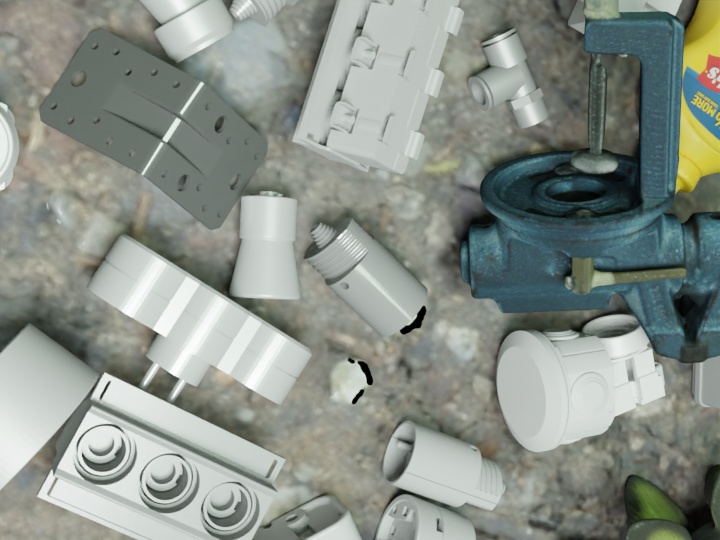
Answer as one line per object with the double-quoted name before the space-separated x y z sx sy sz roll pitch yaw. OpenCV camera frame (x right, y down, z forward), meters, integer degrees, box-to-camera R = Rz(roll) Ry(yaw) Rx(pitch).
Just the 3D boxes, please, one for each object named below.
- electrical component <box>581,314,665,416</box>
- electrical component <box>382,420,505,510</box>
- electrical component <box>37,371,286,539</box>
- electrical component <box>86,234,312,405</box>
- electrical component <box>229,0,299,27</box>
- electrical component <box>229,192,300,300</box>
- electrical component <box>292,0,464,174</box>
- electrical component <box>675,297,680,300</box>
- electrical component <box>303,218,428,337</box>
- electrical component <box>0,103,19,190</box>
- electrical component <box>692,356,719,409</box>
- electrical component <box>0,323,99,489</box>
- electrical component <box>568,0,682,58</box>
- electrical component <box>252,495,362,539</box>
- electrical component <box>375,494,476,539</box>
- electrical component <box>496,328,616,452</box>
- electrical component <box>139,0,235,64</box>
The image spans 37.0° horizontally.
"electrical component" 0.179 0.064 0.748 0.066 0.048 0.055 -19 108 -16
"electrical component" 0.061 0.133 0.715 0.081 0.043 0.043 23 88 -19
"electrical component" -0.118 0.119 0.643 0.121 0.063 0.078 29 86 -19
"electrical component" -0.104 0.045 0.647 0.138 0.052 0.073 34 85 -18
"electrical component" -0.049 -0.182 0.648 0.043 0.043 0.081 43 81 -17
"electrical component" -0.057 -0.015 0.663 0.044 0.044 0.065 3 90 -19
"electrical component" 0.013 -0.124 0.657 0.079 0.063 0.121 19 89 -59
"electrical component" 0.216 0.021 0.761 0.035 0.035 0.061 -23 104 -15
"electrical component" 0.000 0.000 0.682 0.081 0.043 0.043 44 81 -17
"electrical component" -0.219 -0.069 0.594 0.058 0.057 0.078 2 95 -19
"electrical component" 0.302 0.046 0.780 0.109 0.056 0.108 -2 96 -18
"electrical component" -0.204 0.077 0.590 0.060 0.108 0.108 45 81 -11
"electrical component" 0.183 -0.197 0.720 0.056 0.050 0.089 25 87 -19
"electrical component" -0.042 0.194 0.681 0.095 0.054 0.059 -26 103 -15
"electrical component" 0.044 0.181 0.709 0.047 0.055 0.055 22 88 -23
"electrical component" 0.128 0.077 0.714 0.051 0.080 0.080 -6 97 -23
"electrical component" -0.105 -0.155 0.631 0.045 0.045 0.055 -33 105 -13
